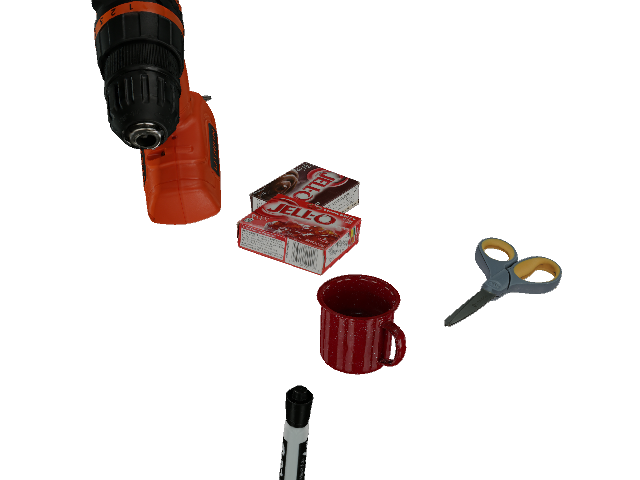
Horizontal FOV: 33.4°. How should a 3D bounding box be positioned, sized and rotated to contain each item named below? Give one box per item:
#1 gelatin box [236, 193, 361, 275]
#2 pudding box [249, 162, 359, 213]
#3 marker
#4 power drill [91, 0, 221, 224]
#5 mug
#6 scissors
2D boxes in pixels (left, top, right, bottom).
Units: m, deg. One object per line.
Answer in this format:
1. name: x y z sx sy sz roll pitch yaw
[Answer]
1. gelatin box: -0.019 -0.008 0.955 0.089 0.030 0.073 18 31 23
2. pudding box: -0.019 -0.052 1.339 0.090 0.039 0.113 22 41 33
3. marker: -0.019 0.151 0.751 0.020 0.121 0.020 4 32 -3
4. power drill: -0.103 -0.092 0.688 0.057 0.184 0.188 -6 -34 -2
5. mug: 0.050 0.101 1.196 0.117 0.081 0.093 26 38 35
6. scissors: 0.154 0.036 1.021 0.201 0.016 0.096 -11 38 -42
